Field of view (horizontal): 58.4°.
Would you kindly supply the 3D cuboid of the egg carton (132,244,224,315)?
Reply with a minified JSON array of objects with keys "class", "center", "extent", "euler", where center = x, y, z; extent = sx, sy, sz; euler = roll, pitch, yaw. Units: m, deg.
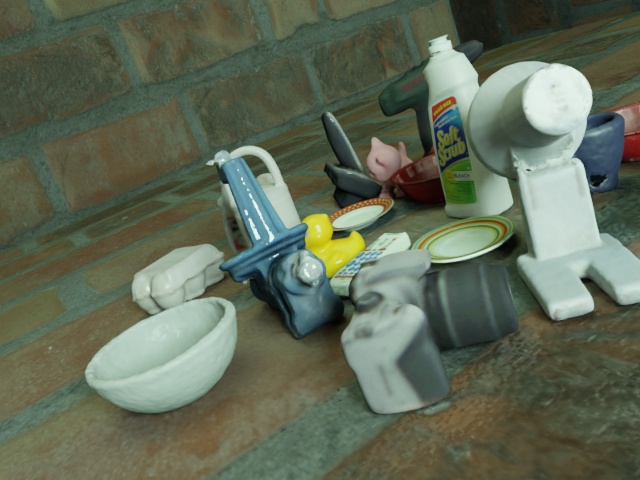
[{"class":"egg carton","center":[-0.229,0.061,0.935],"extent":[0.107,0.069,0.151],"euler":[-8,21,36]}]

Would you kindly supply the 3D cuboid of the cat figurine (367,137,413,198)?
[{"class":"cat figurine","center":[0.131,-0.139,1.051],"extent":[0.067,0.118,0.128],"euler":[-6,22,40]}]

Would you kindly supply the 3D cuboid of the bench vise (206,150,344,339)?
[{"class":"bench vise","center":[-0.051,-0.007,0.680],"extent":[0.122,0.220,0.206],"euler":[-34,21,-37]}]

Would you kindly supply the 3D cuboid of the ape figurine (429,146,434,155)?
[{"class":"ape figurine","center":[0.239,-0.175,1.082],"extent":[0.077,0.092,0.076],"euler":[-7,22,38]}]

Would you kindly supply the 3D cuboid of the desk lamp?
[{"class":"desk lamp","center":[0.225,-0.066,0.553],"extent":[0.118,0.214,0.203],"euler":[-18,17,10]}]

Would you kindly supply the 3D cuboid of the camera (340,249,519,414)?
[{"class":"camera","center":[0.097,0.062,0.500],"extent":[0.136,0.101,0.143],"euler":[-14,18,20]}]

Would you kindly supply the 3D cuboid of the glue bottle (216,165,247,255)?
[{"class":"glue bottle","center":[-0.148,-0.056,1.024],"extent":[0.078,0.173,0.037],"euler":[-14,18,21]}]

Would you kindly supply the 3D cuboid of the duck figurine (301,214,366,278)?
[{"class":"duck figurine","center":[0.007,0.003,0.812],"extent":[0.104,0.086,0.077],"euler":[-19,17,5]}]

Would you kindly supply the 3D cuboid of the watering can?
[{"class":"watering can","center":[-0.097,-0.061,0.944],"extent":[0.101,0.194,0.172],"euler":[-24,17,-10]}]

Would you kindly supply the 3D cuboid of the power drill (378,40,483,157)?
[{"class":"power drill","center":[0.246,-0.276,1.184],"extent":[0.229,0.209,0.075],"euler":[-18,17,7]}]

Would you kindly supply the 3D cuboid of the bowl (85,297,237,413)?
[{"class":"bowl","center":[-0.158,0.134,0.619],"extent":[0.167,0.075,0.167],"euler":[-19,17,6]}]

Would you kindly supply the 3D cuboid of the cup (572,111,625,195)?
[{"class":"cup","center":[0.339,-0.101,0.733],"extent":[0.118,0.095,0.091],"euler":[-30,19,-27]}]

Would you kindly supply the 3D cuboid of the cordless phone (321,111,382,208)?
[{"class":"cordless phone","center":[0.046,-0.168,1.123],"extent":[0.094,0.185,0.147],"euler":[-22,17,-5]}]
